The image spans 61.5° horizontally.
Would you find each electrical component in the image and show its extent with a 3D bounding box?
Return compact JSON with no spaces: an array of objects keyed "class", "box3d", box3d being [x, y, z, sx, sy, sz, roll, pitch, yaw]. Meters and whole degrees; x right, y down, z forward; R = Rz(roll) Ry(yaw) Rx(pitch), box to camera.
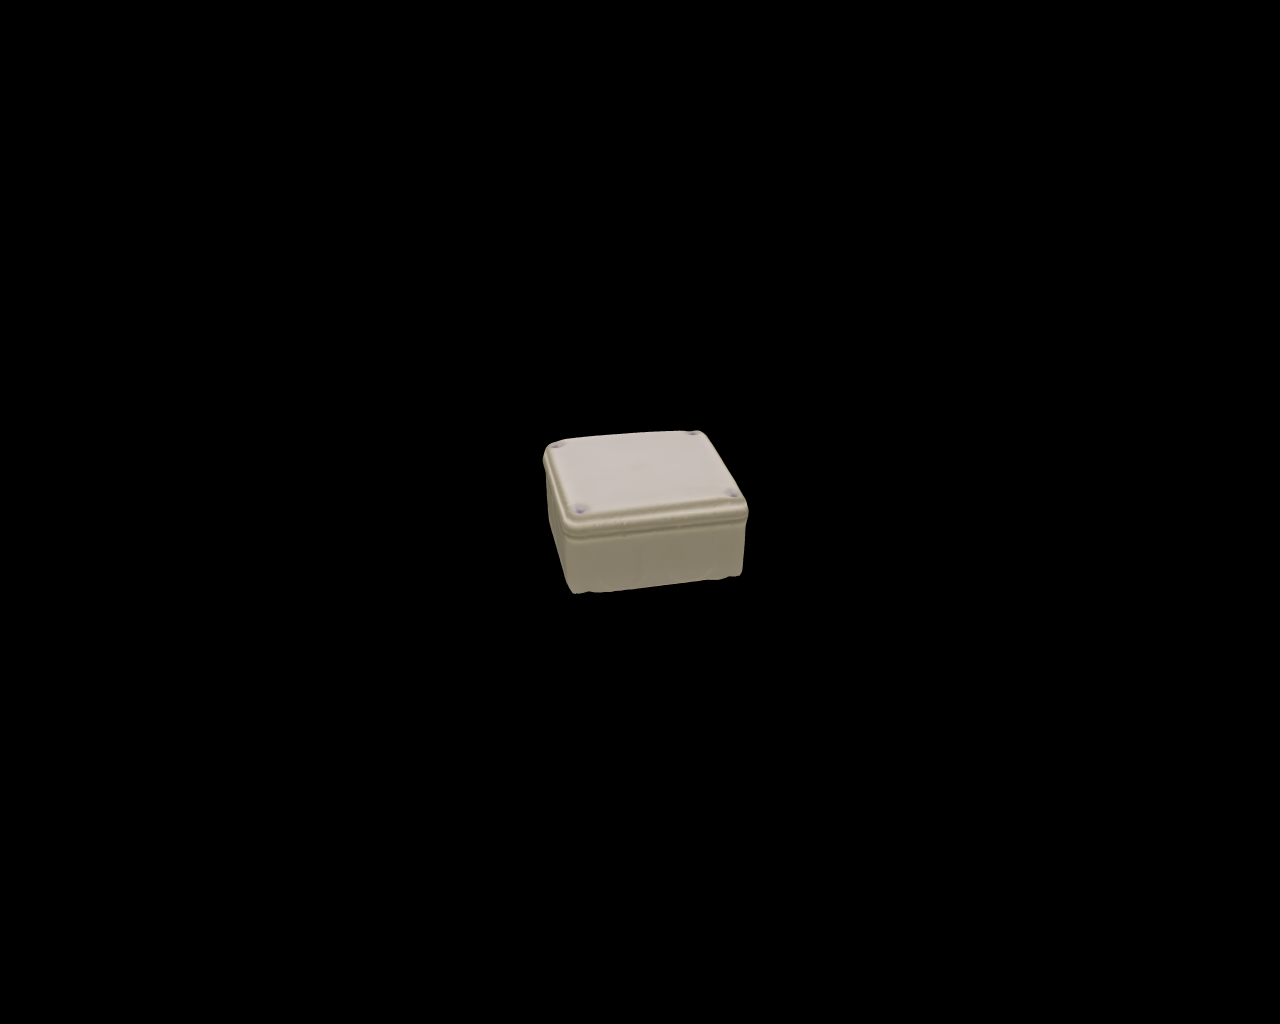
[{"class":"electrical component","box3d":[0.001,-0.003,0.650,0.109,0.056,0.109,-5,29,-10]}]
